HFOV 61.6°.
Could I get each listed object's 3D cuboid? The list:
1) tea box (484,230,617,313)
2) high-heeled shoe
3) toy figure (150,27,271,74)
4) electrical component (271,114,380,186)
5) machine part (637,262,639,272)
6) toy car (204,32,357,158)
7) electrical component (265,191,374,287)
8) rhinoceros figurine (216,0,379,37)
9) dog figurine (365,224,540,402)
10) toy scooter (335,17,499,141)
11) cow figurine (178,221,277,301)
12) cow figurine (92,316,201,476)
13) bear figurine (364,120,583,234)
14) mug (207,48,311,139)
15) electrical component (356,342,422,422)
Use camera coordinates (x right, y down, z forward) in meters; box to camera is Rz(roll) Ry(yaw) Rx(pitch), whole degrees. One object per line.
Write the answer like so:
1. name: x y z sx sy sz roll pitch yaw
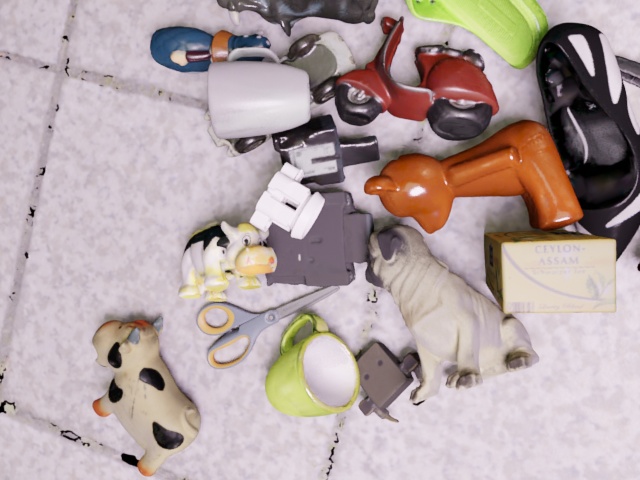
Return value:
1. tea box: 0.224 0.027 0.547 0.098 0.169 0.068 -3 92 10
2. high-heeled shoe: 0.266 -0.085 0.535 0.086 0.145 0.248 -2 94 47
3. toy figure: -0.132 -0.234 0.666 0.155 0.057 0.064 10 72 14
4. electrical component: 0.006 -0.106 0.632 0.119 0.048 0.074 -14 124 1
5. machine part: 0.419 0.054 0.491 0.201 0.201 0.087 29 102 9
6. toy car: -0.050 -0.175 0.654 0.202 0.056 0.073 -31 94 13
7. electrical component: -0.001 -0.002 0.652 0.134 0.058 0.114 -4 94 13
8. rhinoceros figurine: -0.026 -0.292 0.621 0.190 0.112 0.073 3 68 -1
9. dog figurine: 0.148 0.065 0.604 0.121 0.172 0.190 -32 67 42
10. toy scooter: 0.112 -0.189 0.609 0.184 0.075 0.135 8 73 3
11. cow figurine: -0.108 0.015 0.640 0.167 0.068 0.098 -23 64 46
12. cow figurine: -0.228 0.187 0.698 0.127 0.085 0.195 -41 82 17
13. bear figurine: 0.157 -0.049 0.582 0.196 0.120 0.132 -21 86 13
14. mug: -0.064 -0.164 0.596 0.107 0.080 0.109 0 63 0
15. electrical component: 0.080 0.172 0.653 0.078 0.045 0.102 41 98 36
